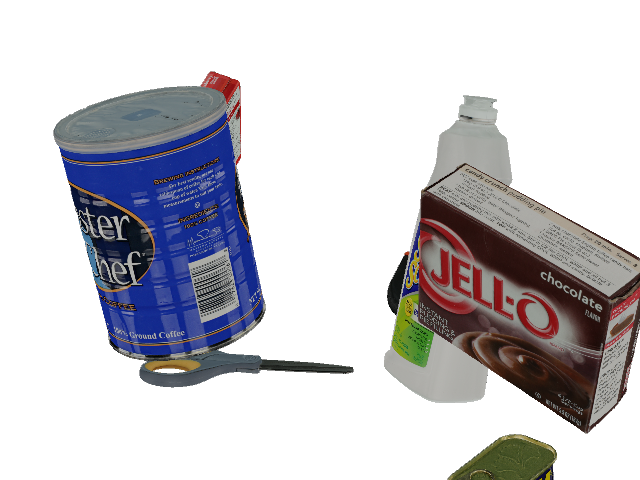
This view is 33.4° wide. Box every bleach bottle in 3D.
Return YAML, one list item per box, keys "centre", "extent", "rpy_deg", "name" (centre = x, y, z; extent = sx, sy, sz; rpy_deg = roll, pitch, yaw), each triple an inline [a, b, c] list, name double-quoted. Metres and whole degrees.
- centre: [0.112, 0.004, 0.900]
  extent: [0.068, 0.251, 0.103]
  rpy_deg: [1, 14, -23]
  name: "bleach bottle"

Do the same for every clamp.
- centre: [0.128, 0.080, 1.149]
  extent: [0.120, 0.171, 0.039]
  rpy_deg: [3, -44, -8]
  name: "clamp"

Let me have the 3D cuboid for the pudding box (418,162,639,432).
- centre: [0.099, 0.026, 0.517]
  extent: [0.114, 0.090, 0.039]
  rpy_deg: [31, 53, 33]
  name: "pudding box"

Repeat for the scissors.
- centre: [-0.077, 0.119, 0.976]
  extent: [0.202, 0.016, 0.096]
  rpy_deg: [8, 17, 11]
  name: "scissors"

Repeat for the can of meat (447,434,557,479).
- centre: [0.155, 0.226, 0.899]
  extent: [0.058, 0.084, 0.101]
  rpy_deg: [15, 30, 43]
  name: "can of meat"

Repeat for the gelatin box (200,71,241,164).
- centre: [-0.090, -0.077, 0.848]
  extent: [0.030, 0.073, 0.089]
  rpy_deg: [17, -40, 11]
  name: "gelatin box"

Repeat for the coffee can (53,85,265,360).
- centre: [-0.095, -0.012, 0.654]
  extent: [0.103, 0.140, 0.103]
  rpy_deg: [-8, 23, 3]
  name: "coffee can"
